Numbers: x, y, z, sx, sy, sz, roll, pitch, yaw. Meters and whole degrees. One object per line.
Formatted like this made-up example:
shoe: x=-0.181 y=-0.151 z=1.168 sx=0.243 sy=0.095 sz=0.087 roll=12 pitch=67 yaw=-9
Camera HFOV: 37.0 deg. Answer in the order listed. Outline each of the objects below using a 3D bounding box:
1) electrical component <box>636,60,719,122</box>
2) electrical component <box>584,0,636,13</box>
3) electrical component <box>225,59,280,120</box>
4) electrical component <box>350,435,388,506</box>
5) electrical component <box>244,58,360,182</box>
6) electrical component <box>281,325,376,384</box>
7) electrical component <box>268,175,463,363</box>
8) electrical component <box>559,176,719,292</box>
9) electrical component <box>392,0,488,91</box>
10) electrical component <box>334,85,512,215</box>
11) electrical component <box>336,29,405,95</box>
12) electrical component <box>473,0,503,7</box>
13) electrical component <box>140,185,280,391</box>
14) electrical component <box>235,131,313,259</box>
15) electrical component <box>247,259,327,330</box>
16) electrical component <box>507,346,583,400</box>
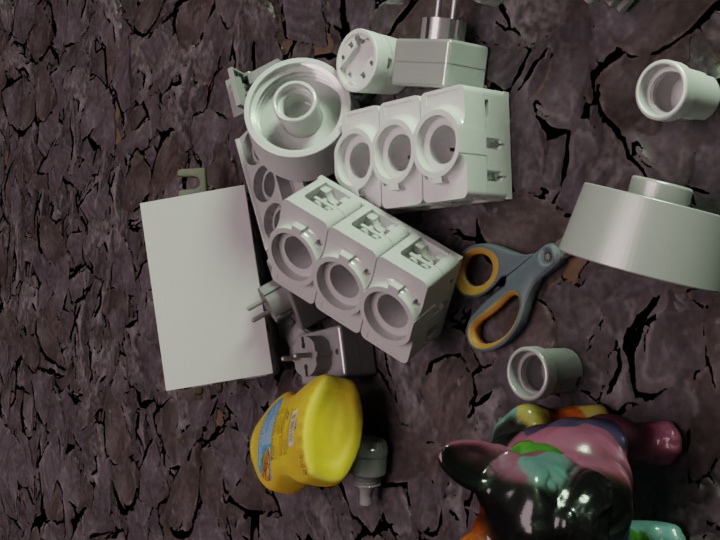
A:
electrical component: x=0.216 y=-0.119 z=0.727 sx=0.040 sy=0.046 sz=0.040 roll=0 pitch=89 yaw=49
electrical component: x=0.174 y=-0.239 z=0.773 sx=0.055 sy=0.050 sz=0.089 roll=-49 pitch=55 yaw=38
electrical component: x=-0.092 y=-0.175 z=1.066 sx=0.064 sy=0.081 sz=0.042 roll=-21 pitch=73 yaw=24
electrical component: x=0.007 y=0.183 z=0.975 sx=0.035 sy=0.035 sz=0.061 roll=10 pitch=99 yaw=49
electrical component: x=-0.054 y=-0.142 z=0.984 sx=0.108 sy=0.060 sz=0.108 roll=-2 pitch=73 yaw=8
electrical component: x=-0.036 y=0.079 z=0.993 sx=0.066 sy=0.077 sz=0.047 roll=-17 pitch=77 yaw=48
electrical component: x=0.000 y=0.000 z=0.909 sx=0.150 sy=0.062 sz=0.089 roll=31 pitch=133 yaw=22
electrical component: x=0.192 y=-0.029 z=0.711 sx=0.108 sy=0.108 sz=0.060 roll=21 pitch=100 yaw=47
electrical component: x=0.068 y=-0.189 z=0.896 sx=0.066 sy=0.047 sz=0.076 roll=15 pitch=101 yaw=48
electrical component: x=0.050 y=-0.097 z=0.906 sx=0.150 sy=0.062 sz=0.089 roll=-4 pitch=87 yaw=49
electrical component: x=0.014 y=-0.184 z=0.959 sx=0.055 sy=0.047 sz=0.055 roll=0 pitch=89 yaw=49
electrical component: x=0.088 y=-0.248 z=0.867 sx=0.078 sy=0.057 sz=0.058 roll=44 pitch=121 yaw=40
electrical component: x=-0.147 y=0.020 z=1.073 sx=0.105 sy=0.060 sz=0.186 roll=-10 pitch=83 yaw=4
electrical component: x=-0.070 y=-0.082 z=1.043 sx=0.079 sy=0.063 sz=0.121 roll=-36 pitch=64 yaw=43
electrical component: x=-0.071 y=0.024 z=1.017 sx=0.047 sy=0.077 sz=0.065 roll=51 pitch=164 yaw=36
electrical component: x=0.141 y=0.077 z=0.812 sx=0.040 sy=0.046 sz=0.040 roll=0 pitch=90 yaw=49
